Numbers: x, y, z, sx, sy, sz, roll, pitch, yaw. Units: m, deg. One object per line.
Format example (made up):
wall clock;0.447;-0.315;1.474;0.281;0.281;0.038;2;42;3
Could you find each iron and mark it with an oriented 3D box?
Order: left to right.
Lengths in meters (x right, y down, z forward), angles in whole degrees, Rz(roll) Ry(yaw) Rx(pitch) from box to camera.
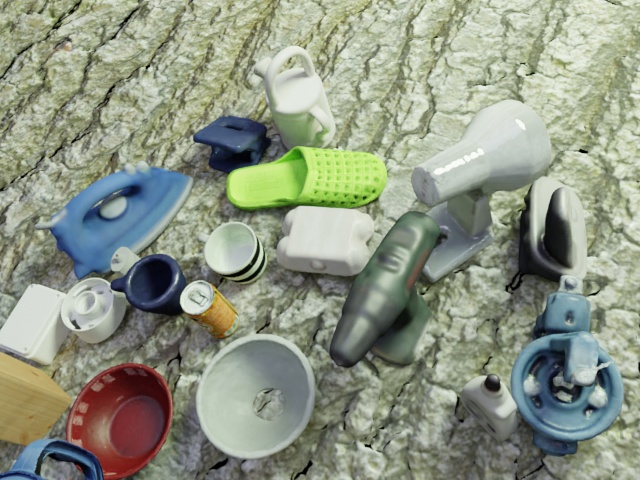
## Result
iron;-0.341;-0.060;0.964;0.258;0.142;0.118;-41;60;-10

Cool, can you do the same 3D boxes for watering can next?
watering can;-0.047;-0.243;0.963;0.172;0.194;0.101;20;68;23

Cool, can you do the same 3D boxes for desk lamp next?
desk lamp;0.204;-0.067;0.795;0.203;0.214;0.117;-35;59;-7

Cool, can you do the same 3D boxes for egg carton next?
egg carton;0.008;0.003;0.887;0.150;0.069;0.107;4;63;16

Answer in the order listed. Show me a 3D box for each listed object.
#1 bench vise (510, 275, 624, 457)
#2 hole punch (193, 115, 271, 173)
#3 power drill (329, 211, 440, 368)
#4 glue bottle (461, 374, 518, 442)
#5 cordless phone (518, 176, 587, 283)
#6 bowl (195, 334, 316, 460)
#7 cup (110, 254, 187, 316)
bench vise;0.277;0.129;0.665;0.121;0.220;0.207;-9;60;9
hole punch;-0.156;-0.181;1.015;0.108;0.091;0.101;16;67;21
power drill;0.092;0.086;0.740;0.075;0.209;0.230;19;68;22
glue bottle;0.203;0.188;0.678;0.037;0.173;0.078;-38;60;-8
cordless phone;0.320;-0.036;0.766;0.094;0.185;0.147;0;62;14
bowl;-0.079;0.219;0.787;0.167;0.075;0.167;-6;61;11
cup;-0.256;0.082;0.893;0.117;0.095;0.091;-6;61;11
